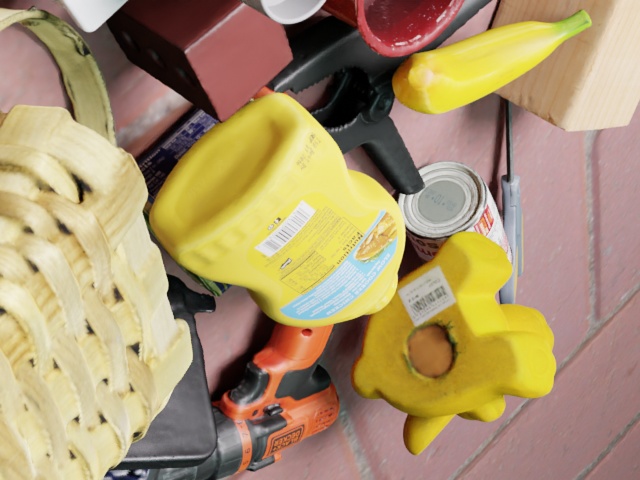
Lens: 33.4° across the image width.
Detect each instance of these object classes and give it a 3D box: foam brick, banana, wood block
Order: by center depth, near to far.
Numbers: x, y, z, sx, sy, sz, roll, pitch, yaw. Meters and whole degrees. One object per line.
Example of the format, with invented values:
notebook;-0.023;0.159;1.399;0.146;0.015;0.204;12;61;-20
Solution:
foam brick;-0.061;-0.103;0.514;0.051;0.078;0.053;-44;145;-15
banana;0.090;-0.107;0.644;0.197;0.037;0.070;-29;171;-46
wood block;0.195;-0.187;0.729;0.090;0.091;0.206;-10;128;-45

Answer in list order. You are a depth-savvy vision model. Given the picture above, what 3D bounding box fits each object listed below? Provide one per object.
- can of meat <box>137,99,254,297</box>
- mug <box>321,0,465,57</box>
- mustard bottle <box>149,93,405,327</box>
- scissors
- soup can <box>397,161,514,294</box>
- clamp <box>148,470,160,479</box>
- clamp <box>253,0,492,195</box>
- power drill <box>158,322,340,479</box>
can of meat;-0.056;-0.025;0.606;0.084;0.057;0.102;-44;145;-10
mug;0.034;-0.156;0.573;0.117;0.082;0.093;-4;123;-48
mustard bottle;-0.004;0.000;0.585;0.096;0.058;0.191;-45;146;4
scissors;0.151;-0.023;0.854;0.201;0.016;0.096;72;25;-51
soup can;0.103;-0.005;0.801;0.068;0.069;0.102;-47;145;-9
clamp;-0.122;0.153;0.657;0.120;0.039;0.171;-5;113;-20
clamp;0.028;-0.086;0.670;0.209;0.036;0.165;-19;133;-44
power drill;-0.041;0.078;0.718;0.184;0.057;0.188;-16;134;-46
